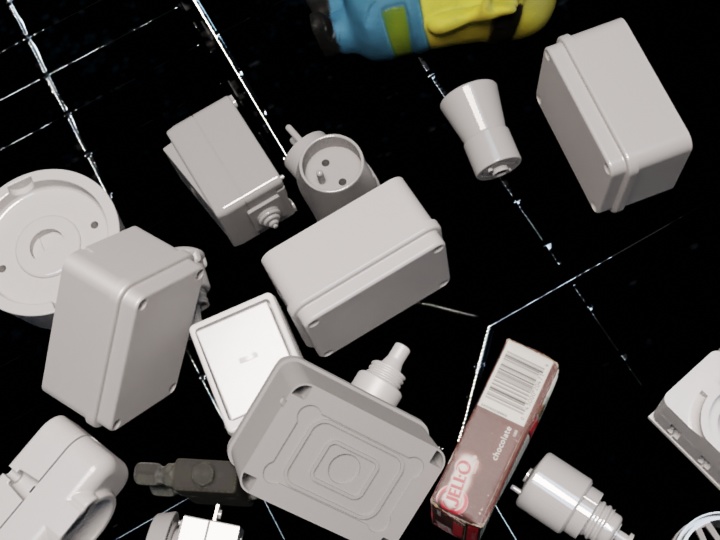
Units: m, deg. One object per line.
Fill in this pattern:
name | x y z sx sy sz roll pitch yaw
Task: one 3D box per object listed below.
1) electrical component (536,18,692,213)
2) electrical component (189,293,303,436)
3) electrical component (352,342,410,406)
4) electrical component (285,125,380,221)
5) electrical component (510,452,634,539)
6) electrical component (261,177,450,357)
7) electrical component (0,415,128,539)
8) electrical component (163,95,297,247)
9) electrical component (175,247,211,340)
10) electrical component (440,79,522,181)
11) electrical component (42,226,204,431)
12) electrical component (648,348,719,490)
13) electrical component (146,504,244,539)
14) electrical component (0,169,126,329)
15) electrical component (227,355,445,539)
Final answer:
electrical component | 0.172 -0.105 0.744 0.057 0.078 0.113 -20 69 -5
electrical component | -0.066 0.072 0.713 0.062 0.061 0.096 -24 69 -3
electrical component | 0.013 0.076 0.717 0.035 0.035 0.061 28 73 15
electrical component | -0.026 -0.070 0.753 0.044 0.077 0.079 -38 70 -9
electrical component | 0.135 0.148 0.673 0.078 0.040 0.040 33 76 16
electrical component | 0.000 0.000 0.723 0.113 0.078 0.057 -31 66 -6
electrical component | -0.200 0.152 0.701 0.059 0.053 0.095 35 77 17
electrical component | -0.091 -0.063 0.765 0.061 0.061 0.096 -31 69 -6
electrical component | -0.125 0.018 0.749 0.048 0.048 0.062 -19 75 -1
electrical component | 0.089 -0.098 0.771 0.044 0.044 0.065 -20 74 -1
electrical component | -0.154 0.038 0.701 0.057 0.078 0.113 28 120 18
electrical component | 0.286 0.117 0.657 0.105 0.060 0.186 -40 71 -9
electrical component | -0.107 0.181 0.685 0.055 0.048 0.066 11 71 2
electrical component | -0.213 -0.010 0.759 0.108 0.060 0.108 -2 69 6
electrical component | -0.016 0.111 0.660 0.113 0.057 0.078 29 95 -19
